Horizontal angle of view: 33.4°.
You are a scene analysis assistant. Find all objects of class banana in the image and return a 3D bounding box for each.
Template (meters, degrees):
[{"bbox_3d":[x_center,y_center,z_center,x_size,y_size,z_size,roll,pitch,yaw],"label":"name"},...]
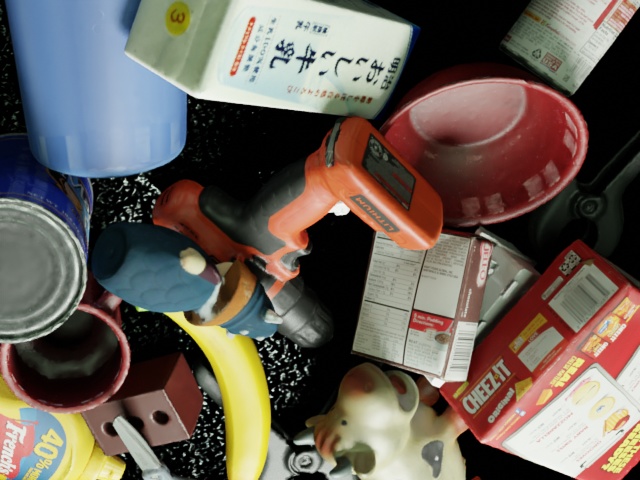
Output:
[{"bbox_3d":[-0.076,0.109,0.838,0.069,0.037,0.198,-28,112,-10],"label":"banana"}]

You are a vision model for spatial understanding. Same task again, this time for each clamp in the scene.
[{"bbox_3d":[-0.006,0.174,0.909,0.164,0.036,0.210,-14,111,-4],"label":"clamp"},{"bbox_3d":[0.203,-0.040,0.857,0.120,0.039,0.171,15,110,-7],"label":"clamp"}]

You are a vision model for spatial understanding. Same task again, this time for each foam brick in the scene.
[{"bbox_3d":[-0.140,0.130,0.848,0.078,0.051,0.053,-16,115,16],"label":"foam brick"}]

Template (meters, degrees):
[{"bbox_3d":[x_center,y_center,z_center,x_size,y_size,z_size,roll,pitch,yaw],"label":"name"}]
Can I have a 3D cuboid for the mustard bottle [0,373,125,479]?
[{"bbox_3d":[-0.244,0.150,0.845,0.191,0.058,0.096,27,110,-20],"label":"mustard bottle"}]

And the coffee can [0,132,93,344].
[{"bbox_3d":[-0.211,-0.006,0.739,0.102,0.140,0.103,-4,113,-9],"label":"coffee can"}]

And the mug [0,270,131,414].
[{"bbox_3d":[-0.184,0.062,0.805,0.093,0.081,0.117,36,102,-23],"label":"mug"}]

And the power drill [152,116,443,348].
[{"bbox_3d":[-0.005,0.001,0.784,0.188,0.057,0.184,-26,125,35],"label":"power drill"}]

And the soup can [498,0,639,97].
[{"bbox_3d":[0.188,-0.165,0.784,0.068,0.068,0.102,30,105,-20],"label":"soup can"}]

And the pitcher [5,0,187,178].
[{"bbox_3d":[-0.135,-0.170,0.696,0.149,0.144,0.243,12,118,20],"label":"pitcher"}]

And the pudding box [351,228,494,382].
[{"bbox_3d":[0.078,0.045,0.825,0.039,0.090,0.113,12,90,-52],"label":"pudding box"}]

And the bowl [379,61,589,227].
[{"bbox_3d":[0.113,-0.080,0.793,0.162,0.055,0.162,-2,143,-2],"label":"bowl"}]

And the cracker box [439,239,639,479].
[{"bbox_3d":[0.222,0.108,0.867,0.213,0.072,0.164,27,108,-44],"label":"cracker box"}]

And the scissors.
[{"bbox_3d":[-0.147,0.196,0.862,0.096,0.016,0.201,-23,141,14],"label":"scissors"}]
